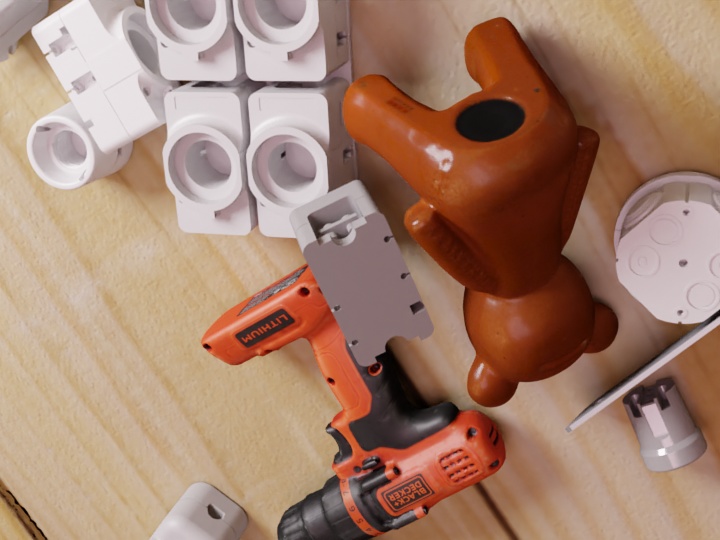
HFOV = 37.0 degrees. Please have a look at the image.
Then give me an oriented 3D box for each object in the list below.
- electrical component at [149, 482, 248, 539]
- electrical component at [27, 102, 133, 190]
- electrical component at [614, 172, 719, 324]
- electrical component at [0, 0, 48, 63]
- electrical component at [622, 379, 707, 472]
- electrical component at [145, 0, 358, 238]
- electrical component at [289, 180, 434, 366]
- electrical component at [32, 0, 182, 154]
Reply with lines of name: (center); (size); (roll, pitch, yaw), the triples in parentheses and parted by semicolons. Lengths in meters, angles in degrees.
electrical component: (-0.134, 0.214, 0.806); (0.054, 0.059, 0.095); (37, 117, 1)
electrical component: (-0.185, -0.083, 0.709); (0.055, 0.047, 0.055); (6, 113, 15)
electrical component: (0.187, -0.012, 0.619); (0.080, 0.051, 0.080); (6, 113, 15)
electrical component: (-0.239, -0.159, 0.690); (0.047, 0.065, 0.076); (33, 146, 2)
electrical component: (0.189, 0.096, 0.670); (0.040, 0.040, 0.046); (-23, 97, 24)
electrical component: (-0.063, -0.115, 0.650); (0.105, 0.060, 0.186); (3, 112, 16)
electrical component: (0.000, 0.000, 0.628); (0.050, 0.055, 0.089); (-26, 120, 0)
electrical component: (-0.152, -0.129, 0.678); (0.056, 0.050, 0.089); (-24, 103, 25)
